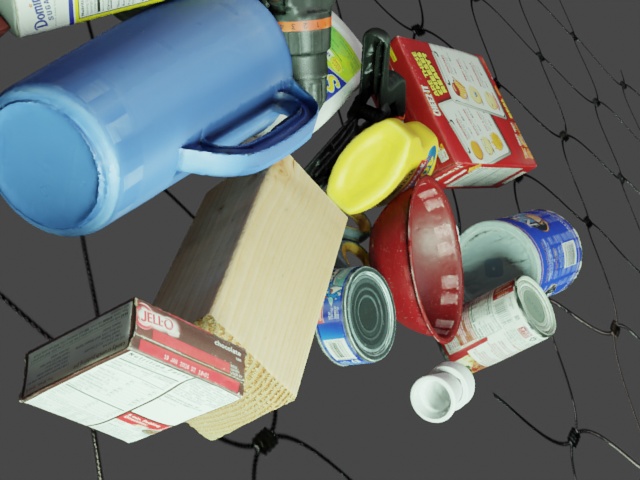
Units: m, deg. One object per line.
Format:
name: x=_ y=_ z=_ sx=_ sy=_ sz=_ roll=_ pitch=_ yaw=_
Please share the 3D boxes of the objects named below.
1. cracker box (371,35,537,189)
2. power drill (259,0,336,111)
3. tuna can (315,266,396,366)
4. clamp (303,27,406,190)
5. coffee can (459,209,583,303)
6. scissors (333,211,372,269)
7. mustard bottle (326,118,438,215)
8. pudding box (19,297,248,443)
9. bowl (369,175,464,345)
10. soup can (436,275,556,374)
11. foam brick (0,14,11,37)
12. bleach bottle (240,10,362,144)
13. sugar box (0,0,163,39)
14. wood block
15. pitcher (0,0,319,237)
cracker box: x=0.152 y=-0.144 z=1.257 sx=0.213 sy=0.072 sz=0.164 roll=-5 pitch=67 yaw=-54
power drill: x=-0.055 y=-0.205 z=0.906 sx=0.057 sy=0.188 sz=0.184 roll=-14 pitch=112 yaw=-34
tuna can: x=0.031 y=0.065 z=0.925 sx=0.086 sy=0.034 sz=0.086 roll=18 pitch=67 yaw=-52
clamp: x=0.051 y=-0.135 z=1.061 sx=0.036 sy=0.165 sz=0.209 roll=29 pitch=20 yaw=13
coffee can: x=0.219 y=0.022 z=1.181 sx=0.140 sy=0.103 sz=0.103 roll=-12 pitch=74 yaw=-57
scissors: x=-0.006 y=0.001 z=0.966 sx=0.201 sy=0.016 sz=0.096 roll=-3 pitch=67 yaw=-55
mustard bottle: x=0.072 y=-0.074 z=1.056 sx=0.058 sy=0.096 sz=0.191 roll=41 pitch=16 yaw=10
pudding box: x=-0.115 y=0.082 z=0.654 sx=0.089 sy=0.114 sz=0.039 roll=32 pitch=44 yaw=-37
bowl: x=0.088 y=0.021 z=1.017 sx=0.161 sy=0.055 sz=0.162 roll=-8 pitch=90 yaw=-67
soup can: x=0.175 y=0.086 z=1.067 sx=0.068 sy=0.102 sz=0.068 roll=34 pitch=40 yaw=-34
foam brick: x=-0.258 y=-0.152 z=0.706 sx=0.078 sy=0.053 sz=0.051 roll=52 pitch=32 yaw=-10
bleach bottle: x=-0.028 y=-0.133 z=1.006 sx=0.102 sy=0.068 sz=0.250 roll=49 pitch=35 yaw=-15
sugar box: x=-0.167 y=-0.202 z=0.787 sx=0.175 sy=0.048 sz=0.093 roll=-26 pitch=46 yaw=-31
wood block: x=-0.056 y=0.034 z=0.800 sx=0.090 sy=0.090 sz=0.206 roll=46 pitch=34 yaw=-21
pitcher: x=-0.118 y=-0.093 z=0.775 sx=0.145 sy=0.149 sz=0.242 roll=63 pitch=34 yaw=-14
